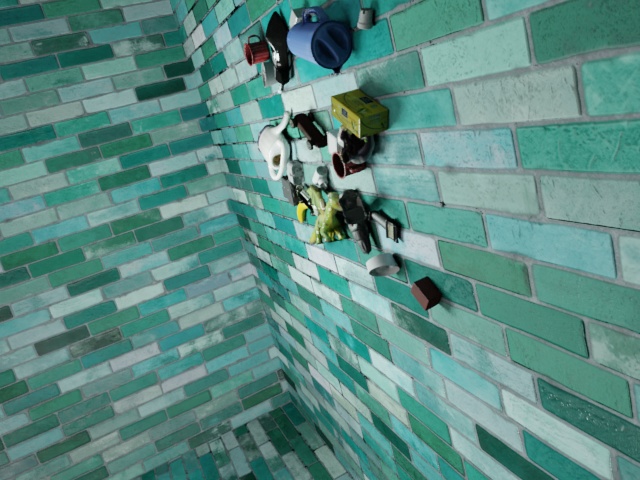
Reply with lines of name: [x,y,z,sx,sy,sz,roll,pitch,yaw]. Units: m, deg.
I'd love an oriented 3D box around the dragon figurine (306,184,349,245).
dragon figurine: [0.006,-0.101,2.007,0.408,0.123,0.243,-10,94,65]

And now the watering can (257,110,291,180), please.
watering can: [-0.187,-0.431,2.225,0.229,0.104,0.340,53,141,45]

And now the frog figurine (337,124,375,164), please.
frog figurine: [0.111,-0.308,1.581,0.136,0.122,0.162,66,-163,-12]
